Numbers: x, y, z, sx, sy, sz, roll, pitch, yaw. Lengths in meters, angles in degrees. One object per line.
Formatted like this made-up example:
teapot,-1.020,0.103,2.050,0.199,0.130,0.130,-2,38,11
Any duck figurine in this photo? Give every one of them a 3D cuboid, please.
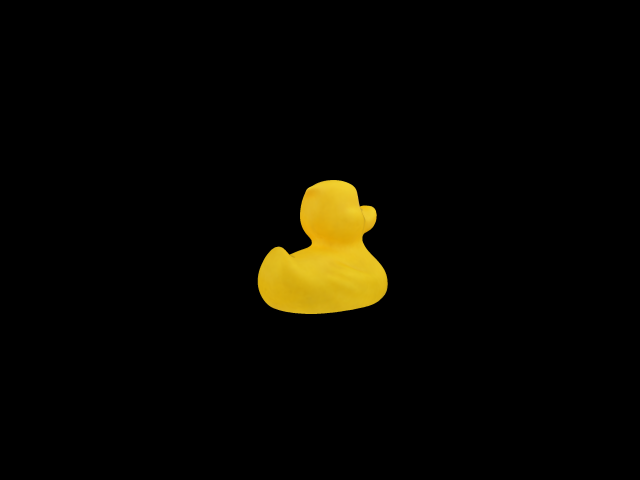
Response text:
duck figurine,0.004,0.001,0.400,0.105,0.086,0.077,-8,11,-43
